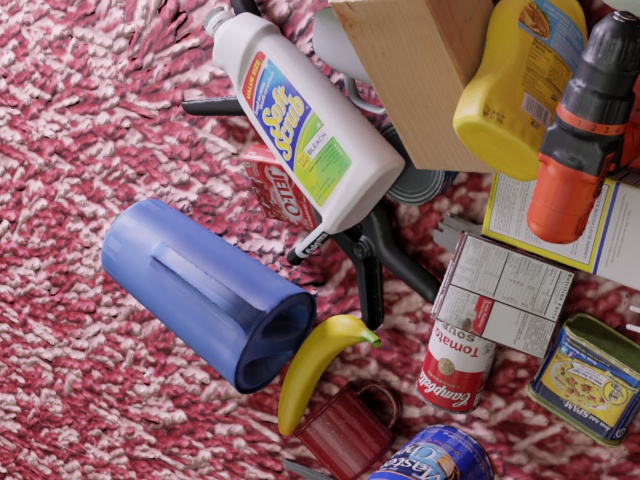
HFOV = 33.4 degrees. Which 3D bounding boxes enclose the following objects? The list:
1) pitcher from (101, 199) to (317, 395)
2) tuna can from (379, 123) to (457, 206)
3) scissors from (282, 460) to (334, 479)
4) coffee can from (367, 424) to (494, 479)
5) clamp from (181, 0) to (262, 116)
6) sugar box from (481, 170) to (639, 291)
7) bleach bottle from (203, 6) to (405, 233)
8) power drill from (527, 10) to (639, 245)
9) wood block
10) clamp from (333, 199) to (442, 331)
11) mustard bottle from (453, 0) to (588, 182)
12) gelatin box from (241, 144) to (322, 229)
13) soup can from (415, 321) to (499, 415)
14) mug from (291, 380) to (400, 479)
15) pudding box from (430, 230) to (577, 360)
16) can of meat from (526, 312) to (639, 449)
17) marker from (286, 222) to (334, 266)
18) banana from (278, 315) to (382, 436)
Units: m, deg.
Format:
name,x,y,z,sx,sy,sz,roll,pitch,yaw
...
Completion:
name,x,y,z,sx,sy,sz,roll,pitch,yaw
pitcher,-0.135,0.051,1.200,0.243,0.144,0.149,34,127,25
tuna can,0.092,-0.079,1.049,0.086,0.033,0.086,14,115,32
scissors,0.043,0.315,1.250,0.202,0.016,0.096,2,109,36
coffee can,0.104,0.267,1.107,0.103,0.140,0.103,14,115,32
clamp,-0.055,-0.149,1.127,0.210,0.036,0.165,43,126,13
sugar box,0.240,-0.023,0.957,0.176,0.048,0.093,21,118,25
bleach bottle,-0.031,-0.131,1.058,0.251,0.067,0.103,48,127,14
power drill,0.234,-0.102,0.838,0.057,0.187,0.185,30,124,25
wood block,0.100,-0.158,0.912,0.091,0.090,0.206,7,146,35
clamp,0.062,0.008,1.100,0.120,0.039,0.171,-17,99,43
mustard bottle,0.177,-0.151,0.884,0.096,0.191,0.058,33,156,-27
gelatin box,-0.037,-0.057,1.134,0.073,0.030,0.089,12,139,31
soup can,0.141,0.114,1.068,0.069,0.068,0.102,27,121,25
mug,0.038,0.207,1.175,0.117,0.093,0.081,-44,84,4
pudding box,0.170,0.051,0.995,0.113,0.039,0.090,20,92,0
can of meat,0.257,0.129,0.996,0.102,0.057,0.084,33,122,21
marker,-0.007,0.001,1.140,0.020,0.020,0.121,56,149,4
banana,-0.002,0.139,1.178,0.198,0.037,0.069,-51,36,38
